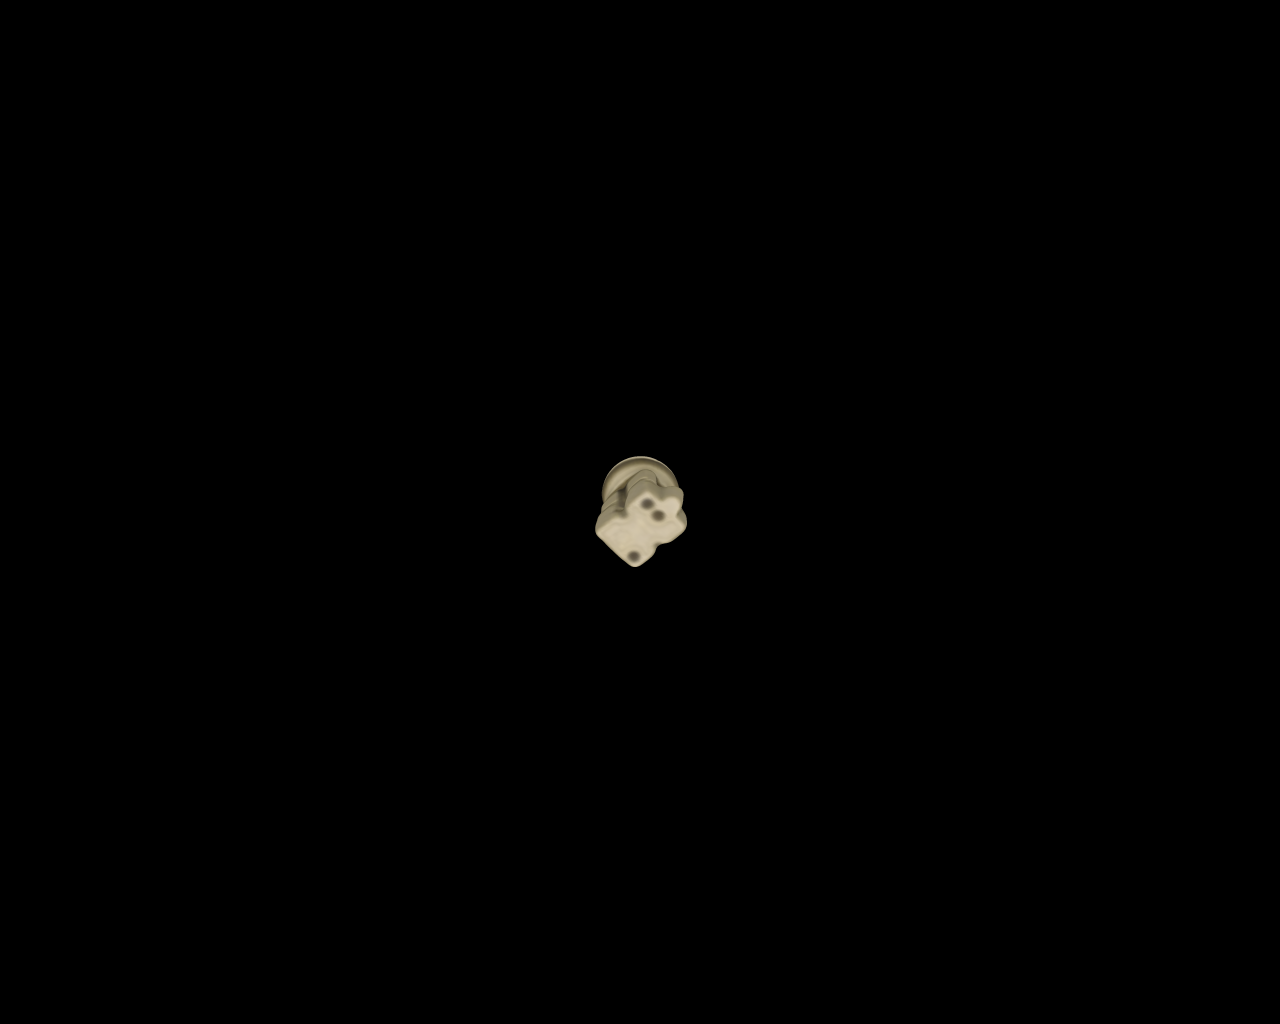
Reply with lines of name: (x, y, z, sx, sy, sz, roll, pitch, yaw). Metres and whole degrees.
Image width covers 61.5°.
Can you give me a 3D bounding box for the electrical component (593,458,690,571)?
electrical component: (0.001, -0.003, 0.650, 0.066, 0.048, 0.055, -38, 22, 18)
